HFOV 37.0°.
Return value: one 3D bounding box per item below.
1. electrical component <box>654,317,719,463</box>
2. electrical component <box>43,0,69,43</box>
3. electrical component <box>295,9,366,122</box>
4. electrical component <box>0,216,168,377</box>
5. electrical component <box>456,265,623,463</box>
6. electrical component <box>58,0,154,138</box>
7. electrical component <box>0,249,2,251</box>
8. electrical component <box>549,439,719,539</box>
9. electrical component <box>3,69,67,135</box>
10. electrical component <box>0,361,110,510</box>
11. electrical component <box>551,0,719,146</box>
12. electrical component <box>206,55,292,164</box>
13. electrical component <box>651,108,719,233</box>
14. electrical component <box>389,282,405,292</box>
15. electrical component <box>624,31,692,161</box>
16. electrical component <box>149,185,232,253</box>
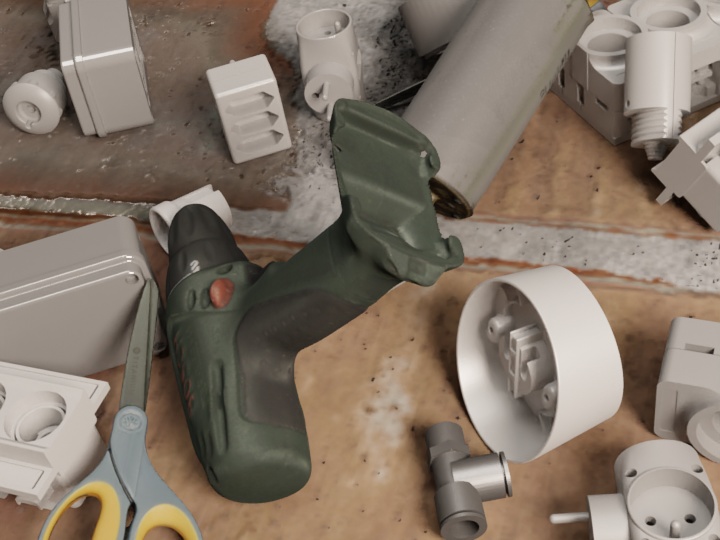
[{"bbox_3d":[0.206,0.068,0.572,0.089,0.050,0.055,9,47,20],"label":"electrical component"},{"bbox_3d":[-0.270,-0.253,1.001,0.058,0.057,0.078,-22,45,-11],"label":"electrical component"},{"bbox_3d":[-0.023,-0.146,0.822,0.043,0.077,0.079,-4,44,8],"label":"electrical component"},{"bbox_3d":[-0.184,0.024,0.682,0.113,0.078,0.057,-17,41,-6],"label":"electrical component"},{"bbox_3d":[0.095,0.049,0.586,0.064,0.099,0.099,-18,44,-16],"label":"electrical component"},{"bbox_3d":[-0.211,-0.171,0.889,0.057,0.078,0.113,-13,43,-5],"label":"electrical component"},{"bbox_3d":[-0.251,0.014,0.735,0.044,0.044,0.065,-22,40,-10],"label":"electrical component"},{"bbox_3d":[0.134,0.128,0.530,0.079,0.044,0.077,-5,44,7],"label":"electrical component"},{"bbox_3d":[-0.267,-0.147,0.901,0.048,0.048,0.062,-2,38,11],"label":"electrical component"},{"bbox_3d":[-0.213,0.095,0.625,0.121,0.063,0.078,8,47,20],"label":"electrical component"},{"bbox_3d":[0.228,-0.165,0.800,0.150,0.061,0.089,-23,44,-12],"label":"electrical component"},{"bbox_3d":[-0.090,-0.134,0.833,0.047,0.065,0.076,-18,44,-6],"label":"electrical component"},{"bbox_3d":[0.260,-0.082,0.700,0.121,0.078,0.063,-33,76,-21],"label":"electrical component"},{"bbox_3d":[0.000,0.000,0.692,0.081,0.043,0.043,-29,46,-17],"label":"electrical component"},{"bbox_3d":[0.199,-0.114,0.719,0.043,0.043,0.081,2,87,14],"label":"electrical component"},{"bbox_3d":[-0.119,-0.035,0.757,0.046,0.040,0.040,-30,46,-26],"label":"electrical component"}]
